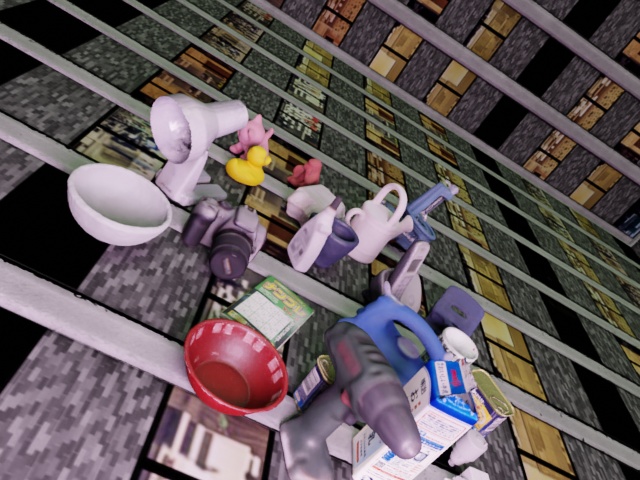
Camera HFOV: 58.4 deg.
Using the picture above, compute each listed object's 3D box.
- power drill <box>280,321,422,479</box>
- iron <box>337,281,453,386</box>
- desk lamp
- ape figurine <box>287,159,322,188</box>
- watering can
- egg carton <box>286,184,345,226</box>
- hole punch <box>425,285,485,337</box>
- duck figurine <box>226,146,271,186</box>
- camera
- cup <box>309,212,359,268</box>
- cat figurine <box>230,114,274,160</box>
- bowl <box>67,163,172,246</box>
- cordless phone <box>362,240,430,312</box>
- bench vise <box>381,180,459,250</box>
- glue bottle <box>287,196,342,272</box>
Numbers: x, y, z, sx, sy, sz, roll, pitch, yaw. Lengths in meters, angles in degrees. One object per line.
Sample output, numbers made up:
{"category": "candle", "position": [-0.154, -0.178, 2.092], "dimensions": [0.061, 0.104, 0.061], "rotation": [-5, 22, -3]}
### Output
{"category": "power drill", "position": [0.033, 0.231, 0.755], "dimensions": [0.076, 0.208, 0.229], "rotation": [19, 32, -30]}
{"category": "iron", "position": [0.161, 0.200, 1.022], "dimensions": [0.258, 0.141, 0.119], "rotation": [44, 28, 15]}
{"category": "desk lamp", "position": [-0.235, -0.177, 1.086], "dimensions": [0.117, 0.213, 0.204], "rotation": [45, 29, 18]}
{"category": "ape figurine", "position": [-0.029, -0.166, 1.438], "dimensions": [0.076, 0.092, 0.077], "rotation": [24, 29, -21]}
{"category": "watering can", "position": [0.140, -0.047, 1.331], "dimensions": [0.173, 0.194, 0.100], "rotation": [-4, 47, -51]}
{"category": "egg carton", "position": [-0.009, -0.076, 1.343], "dimensions": [0.107, 0.069, 0.151], "rotation": [44, 28, 16]}
{"category": "hole punch", "position": [0.305, 0.172, 1.286], "dimensions": [0.108, 0.091, 0.101], "rotation": [40, 27, 8]}
{"category": "duck figurine", "position": [-0.159, -0.179, 1.316], "dimensions": [0.105, 0.086, 0.077], "rotation": [5, 40, -45]}
{"category": "camera", "position": [-0.166, -0.005, 1.016], "dimensions": [0.143, 0.100, 0.136], "rotation": [27, 28, -16]}
{"category": "cup", "position": [0.011, 0.004, 1.211], "dimensions": [0.118, 0.095, 0.092], "rotation": [36, 27, 0]}
{"category": "cat figurine", "position": [-0.158, -0.250, 1.395], "dimensions": [0.067, 0.117, 0.128], "rotation": [44, 28, 17]}
{"category": "bowl", "position": [-0.329, -0.045, 0.921], "dimensions": [0.168, 0.074, 0.167], "rotation": [27, 28, -16]}
{"category": "cordless phone", "position": [0.189, 0.078, 1.200], "dimensions": [0.148, 0.185, 0.094], "rotation": [-2, 45, -50]}
{"category": "bench vise", "position": [0.240, -0.065, 1.444], "dimensions": [0.208, 0.219, 0.121], "rotation": [8, 38, -42]}
{"category": "glue bottle", "position": [-0.005, -0.020, 1.145], "dimensions": [0.037, 0.173, 0.078], "rotation": [17, 32, -31]}
